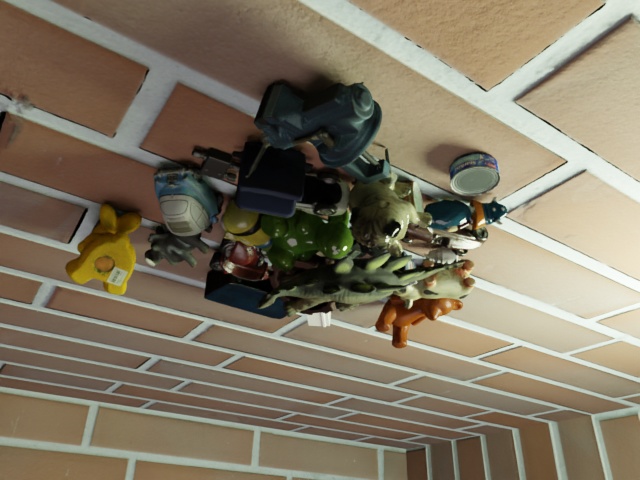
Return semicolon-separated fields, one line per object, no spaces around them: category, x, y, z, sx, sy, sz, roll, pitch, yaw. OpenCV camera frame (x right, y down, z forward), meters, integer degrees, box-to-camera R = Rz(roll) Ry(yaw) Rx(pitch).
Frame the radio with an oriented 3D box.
radio;-0.162;0.126;1.357;0.229;0.073;0.131;20;144;-31

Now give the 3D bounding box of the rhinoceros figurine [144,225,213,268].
rhinoceros figurine;-0.313;0.010;1.162;0.112;0.073;0.190;23;143;-34

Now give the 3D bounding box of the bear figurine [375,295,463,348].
bear figurine;0.259;0.191;1.391;0.196;0.132;0.120;-16;128;38

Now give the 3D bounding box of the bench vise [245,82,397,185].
bench vise;0.022;-0.149;0.831;0.224;0.129;0.240;-22;138;39

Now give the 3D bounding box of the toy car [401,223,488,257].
toy car;0.258;-0.009;1.122;0.202;0.053;0.089;15;144;-19

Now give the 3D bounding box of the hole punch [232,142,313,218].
hole punch;-0.081;-0.108;0.894;0.142;0.115;0.092;9;166;-8

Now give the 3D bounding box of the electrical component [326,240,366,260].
electrical component;0.067;0.006;1.159;0.075;0.048;0.119;11;148;-18

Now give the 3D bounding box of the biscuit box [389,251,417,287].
biscuit box;0.126;0.096;1.272;0.203;0.063;0.059;-25;133;27

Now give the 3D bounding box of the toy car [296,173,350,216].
toy car;-0.044;-0.089;0.972;0.202;0.073;0.056;7;170;-10

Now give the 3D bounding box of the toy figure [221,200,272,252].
toy figure;-0.117;-0.026;1.083;0.089;0.082;0.180;-20;142;38

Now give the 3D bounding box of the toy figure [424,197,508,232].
toy figure;0.281;-0.051;1.037;0.155;0.064;0.058;-2;-170;-1

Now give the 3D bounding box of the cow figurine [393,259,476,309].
cow figurine;0.266;0.106;1.292;0.195;0.085;0.127;0;143;2

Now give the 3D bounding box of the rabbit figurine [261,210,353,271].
rabbit figurine;-0.002;-0.003;1.030;0.170;0.159;0.121;14;118;38

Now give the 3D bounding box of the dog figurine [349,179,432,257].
dog figurine;0.083;-0.055;0.888;0.121;0.172;0.190;-57;155;13

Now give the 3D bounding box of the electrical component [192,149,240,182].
electrical component;-0.187;-0.133;0.959;0.094;0.021;0.063;16;147;-24

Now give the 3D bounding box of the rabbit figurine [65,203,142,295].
rabbit figurine;-0.442;0.006;1.105;0.122;0.173;0.162;17;102;-26

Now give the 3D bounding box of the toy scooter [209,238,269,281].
toy scooter;-0.164;0.040;1.191;0.135;0.075;0.184;24;147;-11

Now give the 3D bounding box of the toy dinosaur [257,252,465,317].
toy dinosaur;0.088;0.084;1.090;0.471;0.105;0.199;-9;173;-35

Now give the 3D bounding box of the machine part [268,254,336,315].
machine part;-0.031;0.097;1.248;0.180;0.056;0.179;15;132;18

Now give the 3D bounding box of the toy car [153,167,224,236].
toy car;-0.250;-0.062;1.008;0.109;0.103;0.161;-3;151;7
